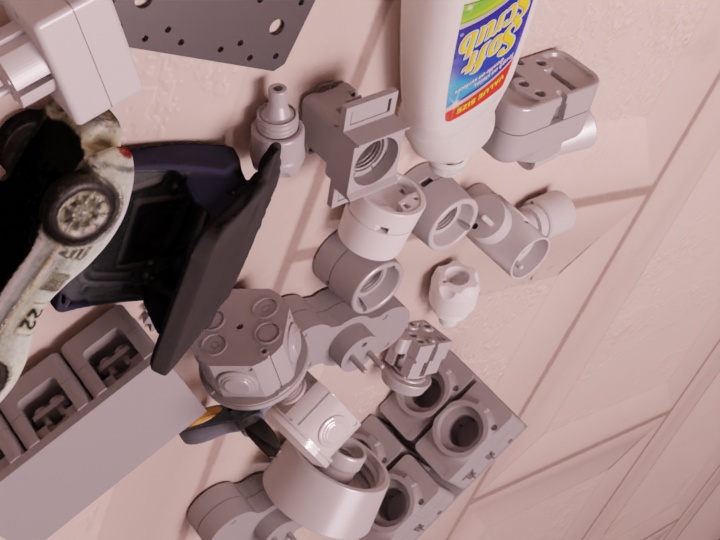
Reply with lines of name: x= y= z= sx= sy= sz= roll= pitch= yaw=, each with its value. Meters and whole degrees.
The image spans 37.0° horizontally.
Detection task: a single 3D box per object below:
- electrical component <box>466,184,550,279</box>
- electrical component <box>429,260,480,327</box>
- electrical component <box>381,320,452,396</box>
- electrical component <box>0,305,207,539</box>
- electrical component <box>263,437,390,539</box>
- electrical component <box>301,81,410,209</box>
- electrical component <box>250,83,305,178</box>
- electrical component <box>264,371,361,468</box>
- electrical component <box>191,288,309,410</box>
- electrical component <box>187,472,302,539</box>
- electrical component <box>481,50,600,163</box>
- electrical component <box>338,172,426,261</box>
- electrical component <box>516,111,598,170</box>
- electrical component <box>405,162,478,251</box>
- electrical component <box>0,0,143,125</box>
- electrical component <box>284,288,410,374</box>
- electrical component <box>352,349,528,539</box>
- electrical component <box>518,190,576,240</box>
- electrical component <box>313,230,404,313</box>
electrical component: x=0.108 y=-0.038 z=0.875 sx=0.044 sy=0.077 sz=0.079 roll=-48 pitch=149 yaw=7
electrical component: x=0.082 y=0.025 z=0.953 sx=0.043 sy=0.043 sz=0.062 roll=-28 pitch=147 yaw=-26
electrical component: x=0.048 y=0.081 z=0.978 sx=0.066 sy=0.048 sz=0.055 roll=-6 pitch=124 yaw=-47
electrical component: x=-0.190 y=0.102 z=0.704 sx=0.150 sy=0.061 sz=0.089 roll=-38 pitch=149 yaw=-11
electrical component: x=-0.025 y=0.180 z=0.954 sx=0.108 sy=0.108 sz=0.060 roll=5 pitch=118 yaw=-52
electrical component: x=-0.007 y=-0.085 z=0.696 sx=0.042 sy=0.064 sz=0.081 roll=-25 pitch=144 yaw=-32
electrical component: x=-0.051 y=-0.088 z=0.669 sx=0.035 sy=0.035 sz=0.061 roll=-27 pitch=143 yaw=-27
electrical component: x=-0.043 y=0.120 z=0.886 sx=0.051 sy=0.080 sz=0.080 roll=-46 pitch=150 yaw=-9
electrical component: x=-0.079 y=0.055 z=0.763 sx=0.080 sy=0.080 sz=0.051 roll=-35 pitch=142 yaw=-17
electrical component: x=-0.081 y=0.226 z=0.970 sx=0.138 sy=0.073 sz=0.052 roll=-4 pitch=131 yaw=-48
electrical component: x=0.130 y=-0.122 z=0.823 sx=0.095 sy=0.053 sz=0.059 roll=-23 pitch=143 yaw=-32
electrical component: x=0.014 y=-0.040 z=0.786 sx=0.055 sy=0.055 sz=0.047 roll=-15 pitch=142 yaw=-40
electrical component: x=0.156 y=-0.109 z=0.884 sx=0.065 sy=0.044 sz=0.044 roll=-27 pitch=145 yaw=-20
electrical component: x=0.058 y=-0.048 z=0.833 sx=0.055 sy=0.047 sz=0.055 roll=-30 pitch=146 yaw=-23
electrical component: x=-0.155 y=-0.103 z=0.515 sx=0.077 sy=0.047 sz=0.065 roll=-34 pitch=148 yaw=-17
electrical component: x=-0.011 y=0.055 z=0.849 sx=0.138 sy=0.073 sz=0.052 roll=-10 pitch=135 yaw=-44
electrical component: x=0.054 y=0.175 z=1.038 sx=0.186 sy=0.105 sz=0.060 roll=-46 pitch=149 yaw=2
electrical component: x=0.158 y=-0.044 z=0.963 sx=0.078 sy=0.040 sz=0.040 roll=-22 pitch=143 yaw=-32
electrical component: x=0.000 y=0.000 z=0.822 sx=0.055 sy=0.047 sz=0.055 roll=-30 pitch=146 yaw=-23
